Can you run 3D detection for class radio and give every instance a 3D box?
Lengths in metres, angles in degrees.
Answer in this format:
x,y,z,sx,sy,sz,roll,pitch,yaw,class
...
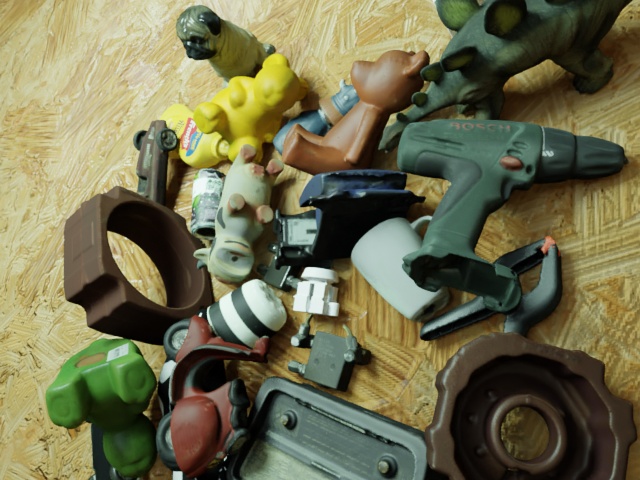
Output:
x,y,z,sx,sy,sz,roll,pitch,yaw,class
0.018,0.239,0.572,0.230,0.073,0.131,11,75,37,radio

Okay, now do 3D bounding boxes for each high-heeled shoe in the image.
x,y,z,sx,sy,sz,roll,pitch,yaw,class
-0.142,0.219,0.664,0.145,0.086,0.248,10,95,57,high-heeled shoe

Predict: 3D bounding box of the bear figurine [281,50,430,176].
x,y,z,sx,sy,sz,roll,pitch,yaw,class
0.046,-0.168,0.688,0.120,0.132,0.195,-93,28,-67,bear figurine

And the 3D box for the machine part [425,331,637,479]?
x,y,z,sx,sy,sz,roll,pitch,yaw,class
0.178,0.169,0.470,0.179,0.056,0.179,-1,73,4,machine part

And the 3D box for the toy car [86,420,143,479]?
x,y,z,sx,sy,sz,roll,pitch,yaw,class
-0.300,0.288,0.776,0.073,0.056,0.202,-38,51,21,toy car

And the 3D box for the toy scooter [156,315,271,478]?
x,y,z,sx,sy,sz,roll,pitch,yaw,class
-0.116,0.170,0.616,0.135,0.075,0.184,-13,64,15,toy scooter

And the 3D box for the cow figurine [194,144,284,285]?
x,y,z,sx,sy,sz,roll,pitch,yaw,class
-0.118,-0.025,0.769,0.127,0.085,0.195,-46,30,49,cow figurine

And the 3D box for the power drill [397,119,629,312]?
x,y,z,sx,sy,sz,roll,pitch,yaw,class
0.181,-0.038,0.540,0.232,0.086,0.207,14,67,14,power drill

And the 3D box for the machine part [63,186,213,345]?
x,y,z,sx,sy,sz,roll,pitch,yaw,class
-0.257,0.039,0.766,0.087,0.201,0.201,-33,55,22,machine part

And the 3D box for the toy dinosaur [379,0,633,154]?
x,y,z,sx,sy,sz,roll,pitch,yaw,class
0.249,-0.237,0.558,0.471,0.198,0.105,-33,58,19,toy dinosaur

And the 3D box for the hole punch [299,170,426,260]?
x,y,z,sx,sy,sz,roll,pitch,yaw,class
0.040,-0.046,0.646,0.115,0.142,0.092,111,153,-49,hole punch

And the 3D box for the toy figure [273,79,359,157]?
x,y,z,sx,sy,sz,roll,pitch,yaw,class
0.003,-0.172,0.782,0.154,0.064,0.058,-33,17,11,toy figure

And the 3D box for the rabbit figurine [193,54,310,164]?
x,y,z,sx,sy,sz,roll,pitch,yaw,class
-0.081,-0.206,0.809,0.162,0.121,0.173,-48,14,-32,rabbit figurine

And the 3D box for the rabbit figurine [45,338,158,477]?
x,y,z,sx,sy,sz,roll,pitch,yaw,class
-0.269,0.223,0.694,0.121,0.170,0.159,-21,16,-24,rabbit figurine

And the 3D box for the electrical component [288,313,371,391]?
x,y,z,sx,sy,sz,roll,pitch,yaw,class
0.008,0.136,0.645,0.102,0.045,0.078,16,77,38,electrical component

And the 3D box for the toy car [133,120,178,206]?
x,y,z,sx,sy,sz,roll,pitch,yaw,class
-0.290,-0.104,0.917,0.089,0.053,0.202,9,97,43,toy car

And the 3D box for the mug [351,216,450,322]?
x,y,z,sx,sy,sz,roll,pitch,yaw,class
0.107,0.032,0.611,0.109,0.080,0.107,-37,61,9,mug

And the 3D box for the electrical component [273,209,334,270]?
x,y,z,sx,sy,sz,roll,pitch,yaw,class
-0.001,-0.002,0.708,0.119,0.047,0.075,-3,64,-11,electrical component

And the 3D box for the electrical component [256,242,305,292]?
x,y,z,sx,sy,sz,roll,pitch,yaw,class
-0.048,0.036,0.740,0.094,0.021,0.063,19,79,45,electrical component

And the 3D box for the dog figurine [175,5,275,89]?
x,y,z,sx,sy,sz,roll,pitch,yaw,class
-0.167,-0.328,0.883,0.121,0.190,0.173,-52,49,3,dog figurine
